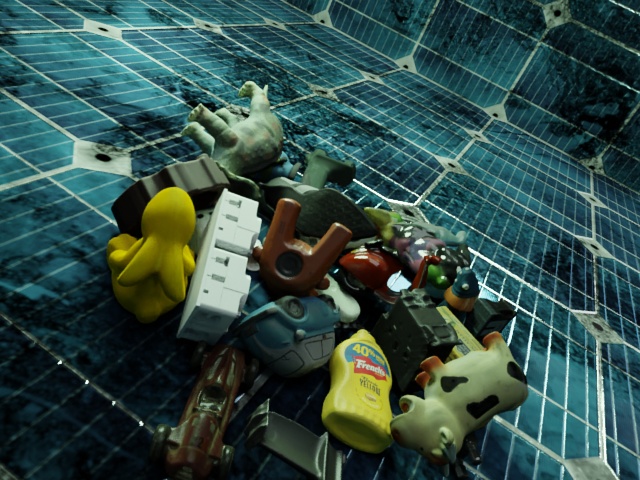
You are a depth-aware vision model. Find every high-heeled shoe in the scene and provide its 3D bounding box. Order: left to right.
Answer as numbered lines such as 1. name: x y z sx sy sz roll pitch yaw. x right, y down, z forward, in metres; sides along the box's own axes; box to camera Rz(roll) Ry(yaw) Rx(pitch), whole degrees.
1. high-heeled shoe: 0.000 -0.046 0.908 0.249 0.086 0.145 27 3 23

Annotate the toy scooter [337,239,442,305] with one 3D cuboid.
1. toy scooter: 0.128 0.058 0.915 0.184 0.135 0.075 35 11 0

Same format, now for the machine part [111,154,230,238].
1. machine part: -0.230 -0.065 0.827 0.179 0.179 0.056 -26 86 -53

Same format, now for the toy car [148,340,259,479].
1. toy car: -0.128 0.189 0.631 0.089 0.053 0.202 20 32 -3

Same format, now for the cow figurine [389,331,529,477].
1. cow figurine: 0.177 0.210 0.683 0.195 0.085 0.127 -18 51 -16

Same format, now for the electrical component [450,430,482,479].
1. electrical component: 0.185 0.269 0.725 0.021 0.063 0.094 14 31 -18

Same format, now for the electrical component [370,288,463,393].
1. electrical component: 0.133 0.155 0.791 0.058 0.134 0.115 5 35 -30

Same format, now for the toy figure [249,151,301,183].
1. toy figure: -0.135 -0.167 1.139 0.180 0.082 0.089 24 31 -8

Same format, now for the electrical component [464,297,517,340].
1. electrical component: 0.295 0.144 0.985 0.119 0.074 0.048 6 35 -37

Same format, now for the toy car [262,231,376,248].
1. toy car: -0.002 -0.003 0.950 0.202 0.056 0.073 -8 4 -8

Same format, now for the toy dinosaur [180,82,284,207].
1. toy dinosaur: -0.140 -0.185 1.035 0.192 0.131 0.405 50 44 -7

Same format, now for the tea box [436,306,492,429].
1. tea box: 0.202 0.194 0.819 0.068 0.098 0.170 -3 40 -40

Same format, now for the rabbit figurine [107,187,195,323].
1. rabbit figurine: -0.220 0.014 0.712 0.122 0.173 0.162 20 27 -17

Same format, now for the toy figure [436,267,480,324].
1. toy figure: 0.228 0.110 0.909 0.058 0.154 0.064 1 38 -32

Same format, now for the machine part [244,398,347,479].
1. machine part: -0.025 0.243 0.616 0.139 0.039 0.084 39 33 -13

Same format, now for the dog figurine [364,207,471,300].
1. dog figurine: 0.175 0.015 1.069 0.219 0.108 0.192 19 34 -3

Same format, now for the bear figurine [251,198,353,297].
1. bear figurine: -0.031 0.029 0.811 0.120 0.132 0.196 27 -5 4

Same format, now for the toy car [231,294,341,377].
1. toy car: -0.035 0.137 0.745 0.161 0.109 0.103 4 61 -51

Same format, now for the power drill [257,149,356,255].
1. power drill: 0.006 -0.077 1.077 0.232 0.086 0.207 23 56 5
